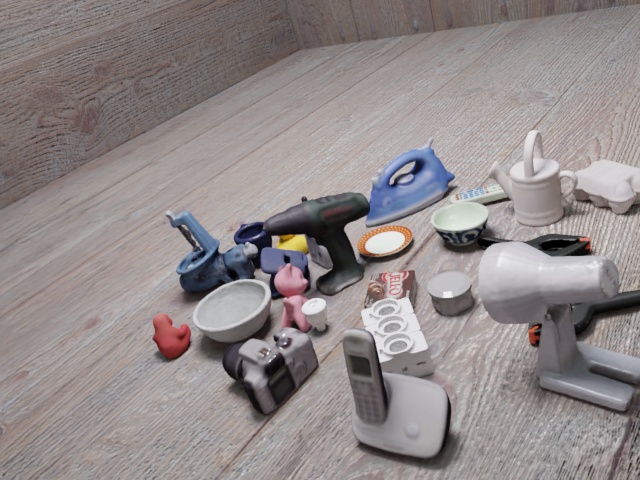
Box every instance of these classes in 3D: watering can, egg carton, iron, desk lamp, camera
[{"bbox_3d":[0.444,-0.134,1.205,0.172,0.194,0.101,-8,30,18],"label":"watering can"},{"bbox_3d":[0.610,-0.115,1.206,0.107,0.069,0.150,-27,29,-16],"label":"egg carton"},{"bbox_3d":[0.204,-0.147,1.423,0.259,0.142,0.118,-29,30,-19],"label":"iron"},{"bbox_3d":[0.342,0.106,0.815,0.202,0.214,0.118,10,39,42],"label":"desk lamp"},{"bbox_3d":[-0.100,0.209,1.008,0.136,0.101,0.143,11,40,43],"label":"camera"}]

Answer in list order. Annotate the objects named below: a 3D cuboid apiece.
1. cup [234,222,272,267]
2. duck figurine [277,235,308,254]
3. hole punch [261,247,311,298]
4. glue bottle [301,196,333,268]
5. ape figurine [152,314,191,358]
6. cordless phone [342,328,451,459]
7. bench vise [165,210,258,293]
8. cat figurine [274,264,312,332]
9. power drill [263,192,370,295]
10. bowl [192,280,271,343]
[{"bbox_3d":[-0.159,0.012,1.401,0.092,0.095,0.117,-28,30,-18],"label":"cup"},{"bbox_3d":[-0.075,-0.009,1.398,0.078,0.086,0.104,-33,31,-25],"label":"duck figurine"},{"bbox_3d":[-0.076,0.059,1.272,0.101,0.091,0.108,-17,28,3],"label":"hole punch"},{"bbox_3d":[-0.012,-0.022,1.291,0.037,0.173,0.077,-30,30,-21],"label":"glue bottle"},{"bbox_3d":[-0.312,0.190,1.175,0.077,0.092,0.076,-10,29,15],"label":"ape figurine"},{"bbox_3d":[0.102,0.208,0.802,0.147,0.185,0.094,0,33,31],"label":"cordless phone"},{"bbox_3d":[-0.252,0.013,1.320,0.207,0.220,0.121,-18,28,1],"label":"bench vise"},{"bbox_3d":[-0.058,0.106,1.150,0.067,0.118,0.128,-12,29,10],"label":"cat figurine"},{"bbox_3d":[0.011,0.004,1.194,0.230,0.209,0.075,-28,30,-18],"label":"power drill"},{"bbox_3d":[-0.169,0.157,1.170,0.167,0.075,0.167,-14,28,8],"label":"bowl"}]
